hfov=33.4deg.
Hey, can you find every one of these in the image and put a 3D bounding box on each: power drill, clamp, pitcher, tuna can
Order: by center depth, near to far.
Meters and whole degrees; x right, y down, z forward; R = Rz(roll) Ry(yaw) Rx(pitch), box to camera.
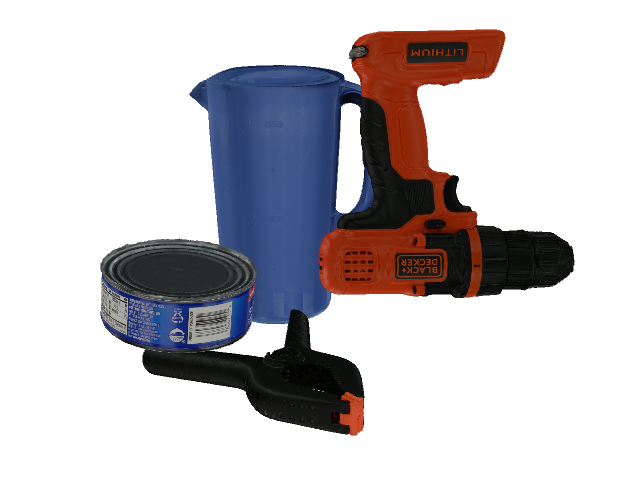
[{"bbox_3d":[-0.079,0.030,0.593,0.086,0.034,0.086,5,20,-2],"label":"tuna can"},{"bbox_3d":[0.090,-0.052,0.749,0.184,0.188,0.057,-1,5,-9],"label":"power drill"},{"bbox_3d":[-0.025,0.106,0.886,0.164,0.036,0.210,-17,23,-40],"label":"clamp"},{"bbox_3d":[-0.033,-0.047,1.039,0.144,0.243,0.149,-13,21,-33],"label":"pitcher"}]
